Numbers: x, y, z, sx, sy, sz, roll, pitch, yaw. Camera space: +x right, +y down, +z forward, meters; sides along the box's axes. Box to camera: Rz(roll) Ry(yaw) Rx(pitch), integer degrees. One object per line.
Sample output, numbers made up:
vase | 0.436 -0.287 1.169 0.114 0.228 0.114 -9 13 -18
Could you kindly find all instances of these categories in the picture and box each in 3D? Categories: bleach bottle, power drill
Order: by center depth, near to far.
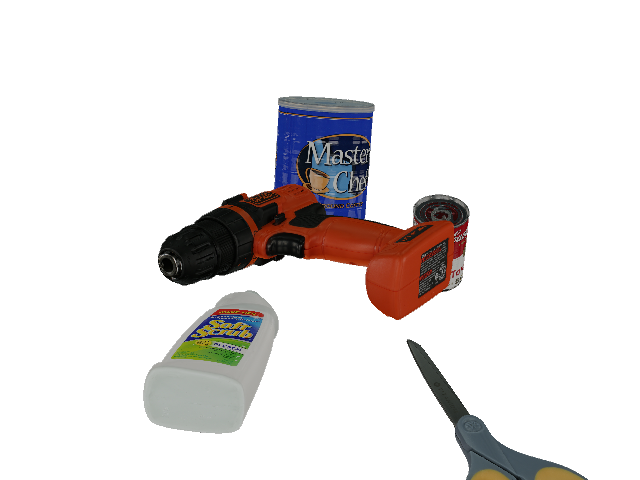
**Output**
power drill | -0.006 0.007 0.818 0.188 0.057 0.184 15 25 29
bleach bottle | -0.103 0.111 1.119 0.102 0.068 0.250 7 20 4

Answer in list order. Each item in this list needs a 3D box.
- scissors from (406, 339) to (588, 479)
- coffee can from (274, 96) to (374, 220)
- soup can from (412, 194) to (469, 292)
scissors | 0.113 0.123 0.652 0.096 0.016 0.202 1 32 -5
coffee can | 0.002 -0.079 1.143 0.103 0.140 0.103 4 12 -1
soup can | 0.145 0.005 1.310 0.068 0.102 0.068 0 37 0
